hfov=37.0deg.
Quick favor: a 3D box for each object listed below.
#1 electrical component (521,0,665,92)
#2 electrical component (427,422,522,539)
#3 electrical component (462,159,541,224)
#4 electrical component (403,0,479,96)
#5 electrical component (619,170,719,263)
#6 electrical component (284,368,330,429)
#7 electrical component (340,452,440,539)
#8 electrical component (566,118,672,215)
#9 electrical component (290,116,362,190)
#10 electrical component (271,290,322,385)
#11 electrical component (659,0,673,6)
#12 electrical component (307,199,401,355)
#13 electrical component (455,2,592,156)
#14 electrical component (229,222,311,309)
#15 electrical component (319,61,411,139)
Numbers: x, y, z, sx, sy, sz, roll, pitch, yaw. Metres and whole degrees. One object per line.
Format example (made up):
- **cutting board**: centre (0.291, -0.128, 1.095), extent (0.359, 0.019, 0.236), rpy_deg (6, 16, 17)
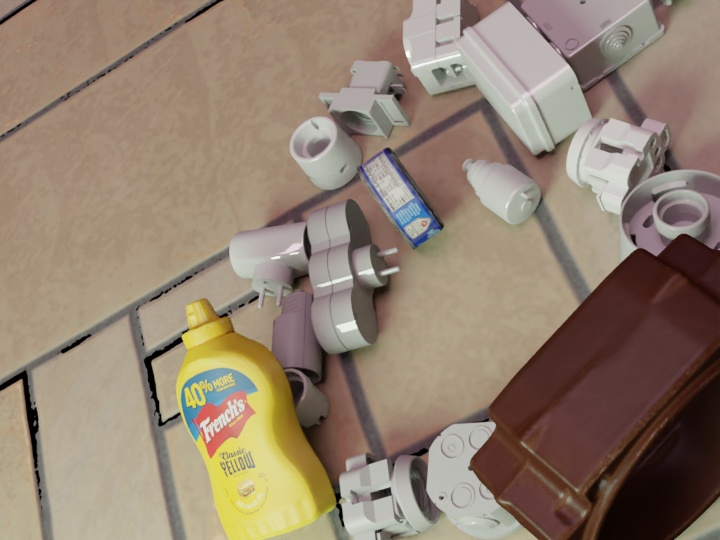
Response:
- **electrical component**: centre (0.199, -0.218, 0.930), extent (0.100, 0.048, 0.099), rpy_deg (-36, 53, 7)
- **electrical component**: centre (0.090, 0.151, 0.784), extent (0.080, 0.051, 0.080), rpy_deg (-13, 58, 22)
- **electrical component**: centre (0.116, -0.070, 0.899), extent (0.040, 0.040, 0.078), rpy_deg (-47, 52, -2)
- **electrical component**: centre (0.075, -0.213, 0.994), extent (0.056, 0.050, 0.089), rpy_deg (-10, 60, 24)
- **electrical component**: centre (0.242, -0.024, 0.805), extent (0.099, 0.064, 0.099), rpy_deg (-11, 48, 13)
- **electrical component**: centre (-0.051, 0.108, 0.888), extent (0.040, 0.046, 0.040), rpy_deg (-13, 58, 22)
- **electrical component**: centre (0.024, 0.172, 0.805), extent (0.057, 0.058, 0.078), rpy_deg (-21, 56, 21)
- **electrical component**: centre (0.201, -0.087, 0.851), extent (0.057, 0.058, 0.078), rpy_deg (25, 78, 33)
- **electrical component**: centre (-0.033, -0.110, 0.999), extent (0.055, 0.047, 0.055), rpy_deg (-13, 58, 22)
- **electrical component**: centre (-0.053, 0.055, 0.921), extent (0.043, 0.043, 0.081), rpy_deg (-12, 59, 23)
- **electrical component**: centre (0.278, -0.260, 0.915), extent (0.040, 0.040, 0.078), rpy_deg (24, 77, 36)
- **electrical component**: centre (0.000, 0.000, 0.916), extent (0.074, 0.052, 0.138), rpy_deg (-17, 57, 20)
- **electrical component**: centre (0.138, -0.162, 0.914), extent (0.057, 0.078, 0.113), rpy_deg (-35, 53, 4)
- **electrical component**: centre (-0.076, -0.002, 0.965), extent (0.077, 0.043, 0.079), rpy_deg (-7, 61, 25)
- **electrical component**: centre (0.009, -0.161, 1.009), extent (0.081, 0.042, 0.063), rpy_deg (8, 65, 31)
